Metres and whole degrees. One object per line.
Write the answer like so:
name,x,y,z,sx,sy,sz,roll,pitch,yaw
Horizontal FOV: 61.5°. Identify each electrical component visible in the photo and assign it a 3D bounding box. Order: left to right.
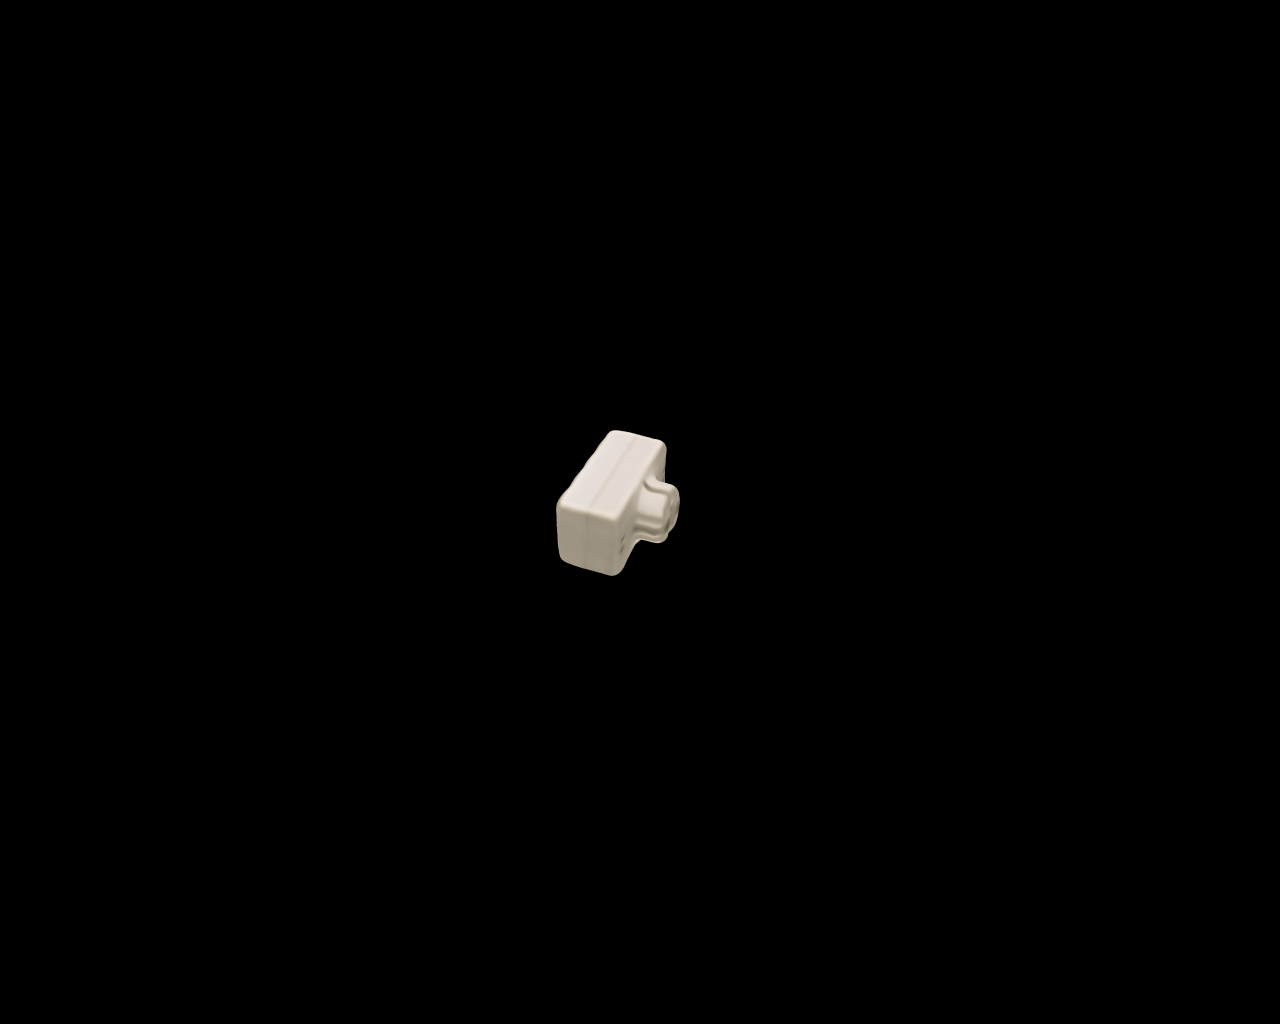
electrical component,0.001,-0.003,0.650,0.076,0.047,0.083,14,42,16
